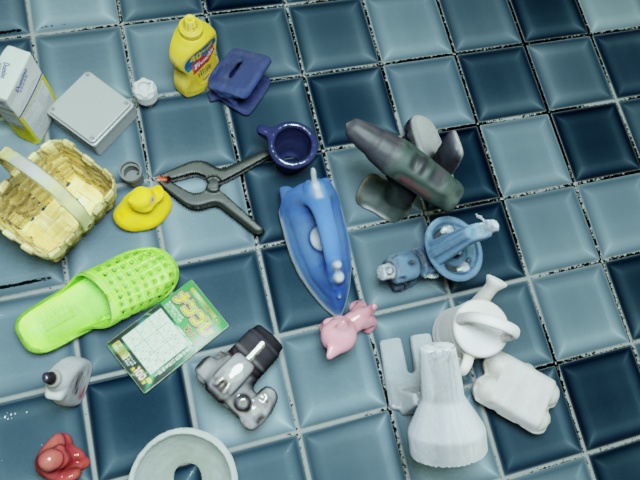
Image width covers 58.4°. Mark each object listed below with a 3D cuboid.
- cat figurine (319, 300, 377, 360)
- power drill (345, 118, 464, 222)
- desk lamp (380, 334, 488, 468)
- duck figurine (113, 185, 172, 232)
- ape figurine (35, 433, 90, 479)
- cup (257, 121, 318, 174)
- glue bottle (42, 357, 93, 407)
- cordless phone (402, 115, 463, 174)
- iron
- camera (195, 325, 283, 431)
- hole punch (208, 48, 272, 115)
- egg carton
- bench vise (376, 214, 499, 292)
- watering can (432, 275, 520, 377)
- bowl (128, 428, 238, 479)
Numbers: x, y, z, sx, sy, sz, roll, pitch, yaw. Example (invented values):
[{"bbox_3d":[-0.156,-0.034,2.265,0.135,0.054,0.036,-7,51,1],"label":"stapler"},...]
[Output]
[{"bbox_3d":[0.047,0.150,0.981,0.128,0.117,0.067,-34,82,-15],"label":"cat figurine"},{"bbox_3d":[0.131,-0.110,1.016,0.229,0.208,0.076,28,73,0],"label":"power drill"},{"bbox_3d":[0.176,0.248,0.924,0.118,0.213,0.203,-8,76,-10],"label":"desk lamp"},{"bbox_3d":[-0.314,-0.063,1.002,0.105,0.086,0.077,-28,81,-14],"label":"duck figurine"},{"bbox_3d":[-0.403,0.337,0.878,0.076,0.092,0.078,-4,76,-9],"label":"ape figurine"},{"bbox_3d":[-0.066,-0.166,1.061,0.118,0.095,0.092,27,73,0],"label":"cup"},{"bbox_3d":[-0.390,0.214,0.871,0.037,0.173,0.078,10,74,-5],"label":"glue bottle"},{"bbox_3d":[0.218,-0.180,1.060,0.094,0.185,0.147,-17,78,-12],"label":"cordless phone"},{"bbox_3d":[0.009,0.004,1.002,0.119,0.141,0.258,-14,78,-12],"label":"iron"},{"bbox_3d":[-0.115,0.219,0.948,0.143,0.100,0.137,42,74,4],"label":"camera"},{"bbox_3d":[-0.155,-0.309,1.089,0.101,0.091,0.109,29,73,0],"label":"hole punch"},{"bbox_3d":[0.348,0.269,1.019,0.150,0.069,0.107,29,73,0],"label":"egg carton"},{"bbox_3d":[0.210,0.031,0.984,0.208,0.219,0.121,-36,82,-15],"label":"bench vise"},{"bbox_3d":[0.269,0.144,0.975,0.101,0.194,0.173,3,75,-7],"label":"watering can"},{"bbox_3d":[-0.212,0.383,0.903,0.167,0.074,0.167,2,75,-8],"label":"bowl"}]
